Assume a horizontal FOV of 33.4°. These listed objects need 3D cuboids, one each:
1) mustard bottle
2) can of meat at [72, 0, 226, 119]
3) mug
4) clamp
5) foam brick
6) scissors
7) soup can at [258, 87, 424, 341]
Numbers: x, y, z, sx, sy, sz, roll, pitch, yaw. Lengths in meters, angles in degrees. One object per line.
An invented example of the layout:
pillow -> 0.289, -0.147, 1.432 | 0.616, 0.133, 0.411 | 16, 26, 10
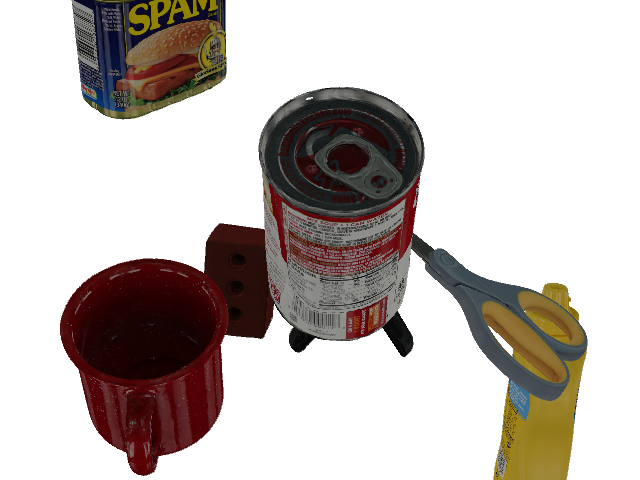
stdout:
mustard bottle -> 0.177, 0.126, 0.857 | 0.058, 0.192, 0.096 | 3, 19, 2
can of meat -> -0.106, -0.133, 0.672 | 0.101, 0.084, 0.058 | -28, 45, -36
mug -> -0.098, 0.080, 0.612 | 0.093, 0.117, 0.081 | -2, -44, -4
clamp -> 0.047, 0.051, 1.072 | 0.120, 0.171, 0.039 | 12, -38, 12
foam brick -> -0.064, 0.032, 0.854 | 0.053, 0.078, 0.051 | 6, 14, 5
scissors -> 0.095, 0.019, 0.681 | 0.096, 0.016, 0.202 | -7, 49, -43
soup can -> 0.008, -0.008, 0.474 | 0.068, 0.068, 0.102 | 0, -36, 0
